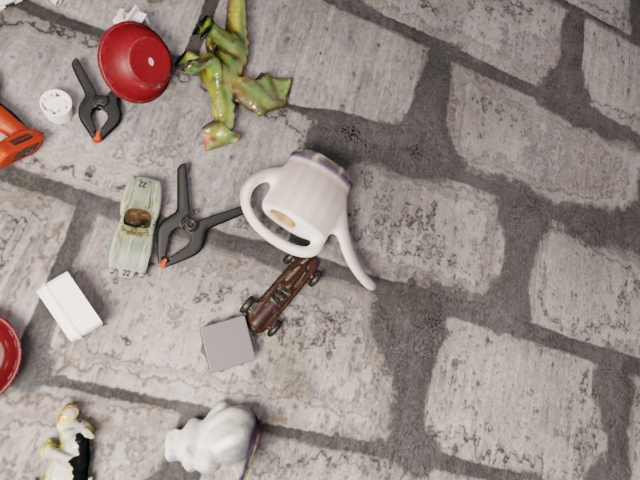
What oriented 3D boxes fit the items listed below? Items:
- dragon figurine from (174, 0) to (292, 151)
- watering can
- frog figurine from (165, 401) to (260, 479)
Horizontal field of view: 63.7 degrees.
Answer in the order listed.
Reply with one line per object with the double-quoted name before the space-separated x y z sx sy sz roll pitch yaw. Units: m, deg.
"dragon figurine" -0.168 -0.381 1.132 0.240 0.122 0.416 35 70 -27
"watering can" 0.003 -0.055 1.094 0.346 0.103 0.228 31 69 -10
"frog figurine" -0.193 0.354 0.932 0.159 0.120 0.141 19 40 -6
